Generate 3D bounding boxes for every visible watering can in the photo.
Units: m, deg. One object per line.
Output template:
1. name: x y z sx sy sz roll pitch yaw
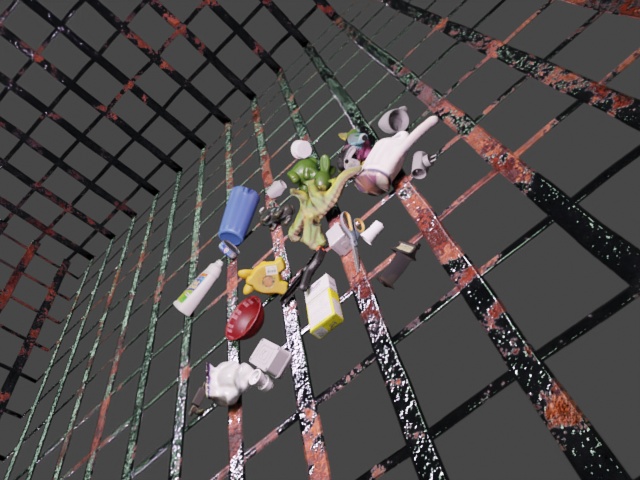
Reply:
1. watering can: 0.220 -0.254 1.582 0.228 0.103 0.344 -60 15 -21

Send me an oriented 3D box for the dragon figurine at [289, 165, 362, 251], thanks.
1. dragon figurine: 0.005 -0.085 1.692 0.406 0.122 0.245 -18 70 54

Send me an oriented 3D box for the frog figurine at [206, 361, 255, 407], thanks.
1. frog figurine: -0.240 0.405 1.478 0.159 0.120 0.140 -8 24 -1
